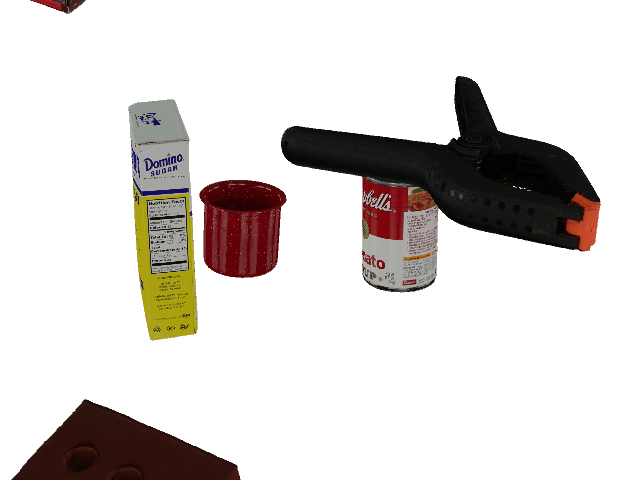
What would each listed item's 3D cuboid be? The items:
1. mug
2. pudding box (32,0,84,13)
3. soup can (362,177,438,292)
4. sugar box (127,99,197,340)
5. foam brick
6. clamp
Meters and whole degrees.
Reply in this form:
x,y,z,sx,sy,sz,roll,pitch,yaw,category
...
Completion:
x,y,z,sx,sy,sz,roll,pitch,yaw,category
-0.083,-0.016,1.167,0.093,0.081,0.117,7,24,7,mug
-0.202,-0.220,0.800,0.090,0.039,0.113,20,38,7,pudding box
0.070,-0.014,0.934,0.068,0.102,0.068,-1,23,0,soup can
-0.130,-0.017,0.874,0.048,0.176,0.093,-8,28,-12,sugar box
-0.075,0.110,0.425,0.078,0.051,0.052,18,44,23,foam brick
0.084,-0.047,0.671,0.164,0.036,0.210,-17,34,-23,clamp
